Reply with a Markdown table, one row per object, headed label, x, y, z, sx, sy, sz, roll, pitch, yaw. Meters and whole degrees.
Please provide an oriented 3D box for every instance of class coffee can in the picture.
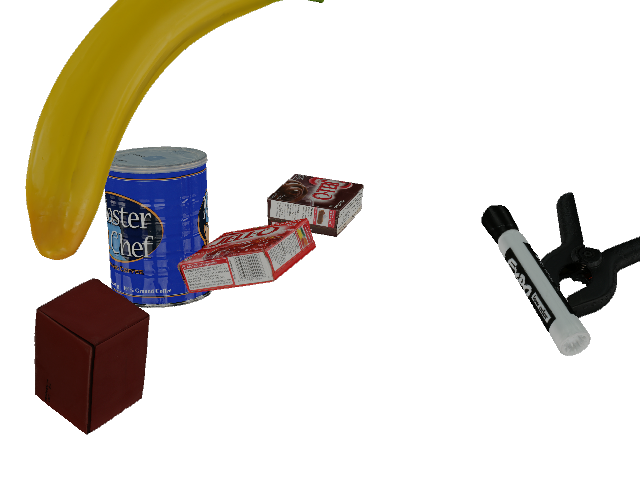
| label | x | y | z | sx | sy | sz | roll | pitch | yaw |
| --- | --- | --- | --- | --- | --- | --- | --- | --- | --- |
| coffee can | -0.162 | -0.016 | 1.062 | 0.103 | 0.140 | 0.103 | -1 | 15 | 0 |

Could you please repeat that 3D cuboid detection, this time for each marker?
| label | x | y | z | sx | sy | sz | roll | pitch | yaw |
| --- | --- | --- | --- | --- | --- | --- | --- | --- | --- |
| marker | 0.125 | 0.019 | 0.635 | 0.020 | 0.020 | 0.121 | 0 | 40 | -20 |

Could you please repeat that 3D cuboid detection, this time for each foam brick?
| label | x | y | z | sx | sy | sz | roll | pitch | yaw |
| --- | --- | --- | --- | --- | --- | --- | --- | --- | --- |
| foam brick | -0.150 | 0.075 | 0.696 | 0.053 | 0.078 | 0.051 | 31 | 39 | 25 |

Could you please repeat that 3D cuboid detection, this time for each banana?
| label | x | y | z | sx | sy | sz | roll | pitch | yaw |
| --- | --- | --- | --- | --- | --- | --- | --- | --- | --- |
| banana | -0.080 | -0.079 | 0.491 | 0.070 | 0.197 | 0.037 | 31 | -24 | 20 |

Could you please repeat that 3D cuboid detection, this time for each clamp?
| label | x | y | z | sx | sy | sz | roll | pitch | yaw |
| --- | --- | --- | --- | --- | --- | --- | --- | --- | --- |
| clamp | 0.265 | 0.017 | 1.095 | 0.120 | 0.039 | 0.171 | 28 | 51 | 32 |

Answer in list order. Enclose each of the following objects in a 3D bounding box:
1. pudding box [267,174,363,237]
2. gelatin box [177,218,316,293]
| label | x | y | z | sx | sy | sz | roll | pitch | yaw |
| --- | --- | --- | --- | --- | --- | --- | --- | --- | --- |
| pudding box | -0.005 | -0.044 | 1.281 | 0.090 | 0.039 | 0.113 | 9 | 23 | 15 |
| gelatin box | -0.060 | 0.012 | 0.868 | 0.089 | 0.030 | 0.073 | -9 | 16 | 32 |
